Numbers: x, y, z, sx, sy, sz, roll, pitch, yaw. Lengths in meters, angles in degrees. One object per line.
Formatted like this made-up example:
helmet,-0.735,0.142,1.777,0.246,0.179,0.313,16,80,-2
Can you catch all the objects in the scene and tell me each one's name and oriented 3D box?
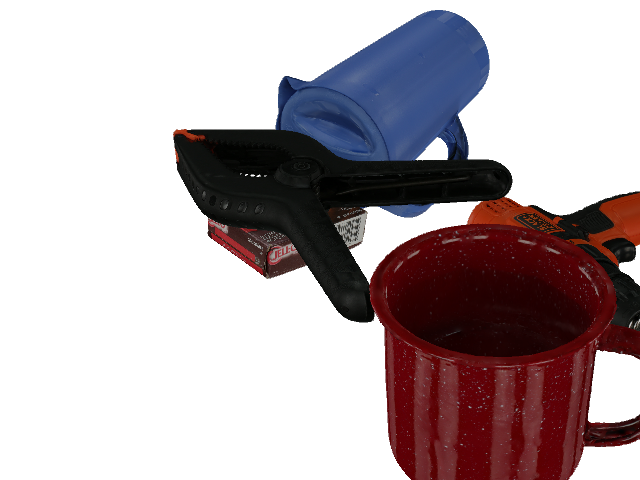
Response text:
pitcher,0.081,-0.136,1.091,0.145,0.149,0.242,10,37,36
pudding box,-0.030,-0.015,0.940,0.113,0.039,0.090,-18,37,-37
mug,0.079,0.053,0.425,0.117,0.081,0.093,6,34,15
power drill,0.221,0.004,0.742,0.187,0.057,0.185,-12,29,-21
clamp,0.000,-0.032,0.649,0.210,0.036,0.164,26,42,35
